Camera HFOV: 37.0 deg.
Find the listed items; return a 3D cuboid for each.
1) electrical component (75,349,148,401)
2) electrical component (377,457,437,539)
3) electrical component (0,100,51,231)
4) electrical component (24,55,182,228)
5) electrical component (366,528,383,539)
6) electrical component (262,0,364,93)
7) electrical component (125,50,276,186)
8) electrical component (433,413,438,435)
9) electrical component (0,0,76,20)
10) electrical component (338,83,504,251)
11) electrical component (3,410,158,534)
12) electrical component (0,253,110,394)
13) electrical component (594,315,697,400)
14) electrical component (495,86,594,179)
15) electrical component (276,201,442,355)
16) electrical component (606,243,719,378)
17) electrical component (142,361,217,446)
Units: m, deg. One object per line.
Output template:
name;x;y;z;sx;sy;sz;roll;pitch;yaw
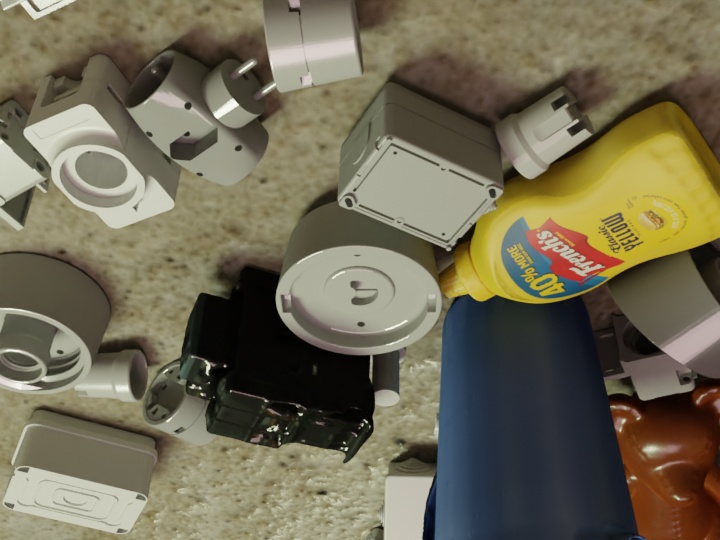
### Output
electrical component;-0.192;0.081;0.829;0.046;0.040;0.040;-1;137;10
electrical component;0.065;0.212;0.926;0.100;0.048;0.099;1;97;1
electrical component;-0.226;-0.069;0.666;0.064;0.042;0.081;-25;132;21
electrical component;-0.152;-0.073;0.648;0.050;0.055;0.089;-18;134;20
electrical component;0.037;0.275;1.026;0.043;0.043;0.081;-30;129;29
electrical component;-0.025;-0.127;0.586;0.047;0.055;0.055;-7;137;4
electrical component;-0.082;-0.097;0.628;0.079;0.043;0.077;-29;129;29
electrical component;0.091;0.129;0.867;0.062;0.048;0.048;9;137;3
electrical component;-0.133;-0.183;0.522;0.121;0.063;0.078;-18;134;20
electrical component;0.042;-0.062;0.649;0.096;0.061;0.061;22;134;-20
electrical component;-0.237;0.172;0.914;0.113;0.057;0.078;18;135;-16
electrical component;-0.240;0.046;0.776;0.108;0.060;0.108;1;137;1
electrical component;0.218;0.062;0.791;0.081;0.042;0.063;-15;138;18
electrical component;0.110;-0.083;0.641;0.046;0.040;0.040;-33;127;25
electrical component;0.000;0.000;0.717;0.108;0.060;0.108;1;137;1
electrical component;0.220;0.025;0.712;0.064;0.099;0.099;-37;125;27
electrical component;-0.134;0.106;0.843;0.055;0.055;0.047;-28;133;28
